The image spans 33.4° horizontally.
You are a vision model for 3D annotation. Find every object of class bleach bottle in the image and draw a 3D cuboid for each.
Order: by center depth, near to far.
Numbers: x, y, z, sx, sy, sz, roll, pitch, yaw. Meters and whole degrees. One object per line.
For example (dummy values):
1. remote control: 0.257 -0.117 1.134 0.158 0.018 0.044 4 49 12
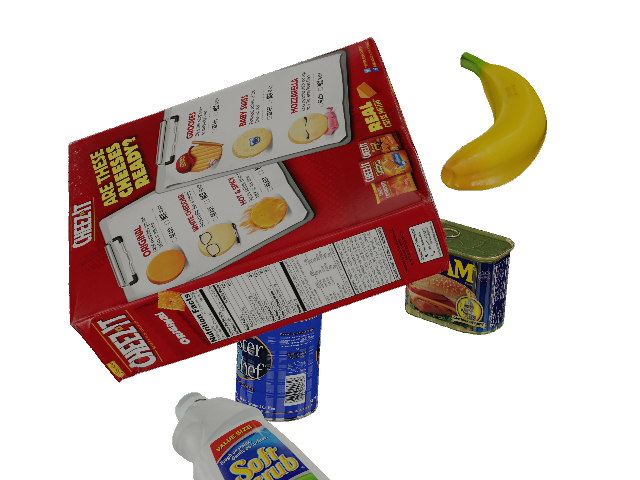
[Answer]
1. bleach bottle: -0.054 0.195 0.833 0.102 0.068 0.251 -20 32 -26

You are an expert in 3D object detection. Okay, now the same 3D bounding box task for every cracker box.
1. cracker box: -0.043 -0.022 0.657 0.214 0.164 0.072 -19 -46 6

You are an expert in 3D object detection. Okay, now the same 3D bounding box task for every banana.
1. banana: 0.126 -0.079 0.757 0.069 0.037 0.197 8 32 6

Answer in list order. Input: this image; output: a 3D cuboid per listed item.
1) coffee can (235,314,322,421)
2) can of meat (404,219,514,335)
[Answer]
1. coffee can: -0.050 0.131 1.280 0.103 0.140 0.103 3 18 -1
2. can of meat: 0.129 0.035 1.012 0.102 0.084 0.057 18 29 35
